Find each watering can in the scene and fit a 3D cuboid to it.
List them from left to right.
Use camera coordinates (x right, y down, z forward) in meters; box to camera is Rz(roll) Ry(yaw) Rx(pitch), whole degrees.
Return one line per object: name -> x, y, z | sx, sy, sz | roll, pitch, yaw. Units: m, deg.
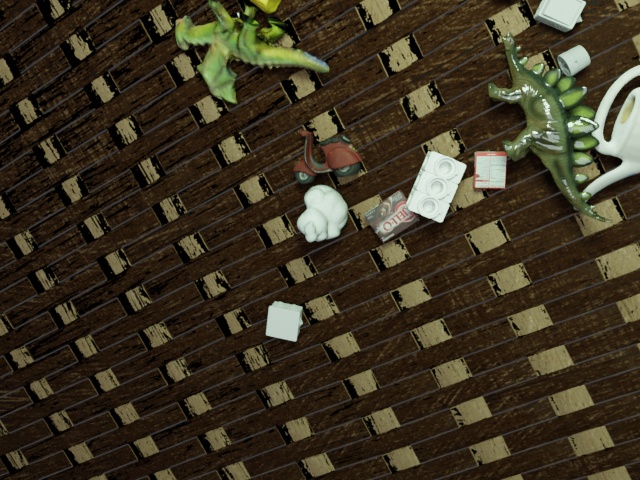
watering can -> 0.714, -0.208, 1.142 | 0.225, 0.105, 0.342 | 15, 110, 11

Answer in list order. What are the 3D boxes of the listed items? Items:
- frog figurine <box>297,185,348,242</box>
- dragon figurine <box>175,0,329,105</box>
frog figurine -> 0.004, -0.065, 1.286 | 0.122, 0.161, 0.136 | -14, 101, 13
dragon figurine -> -0.196, -0.453, 1.289 | 0.411, 0.124, 0.238 | 37, 125, 3
